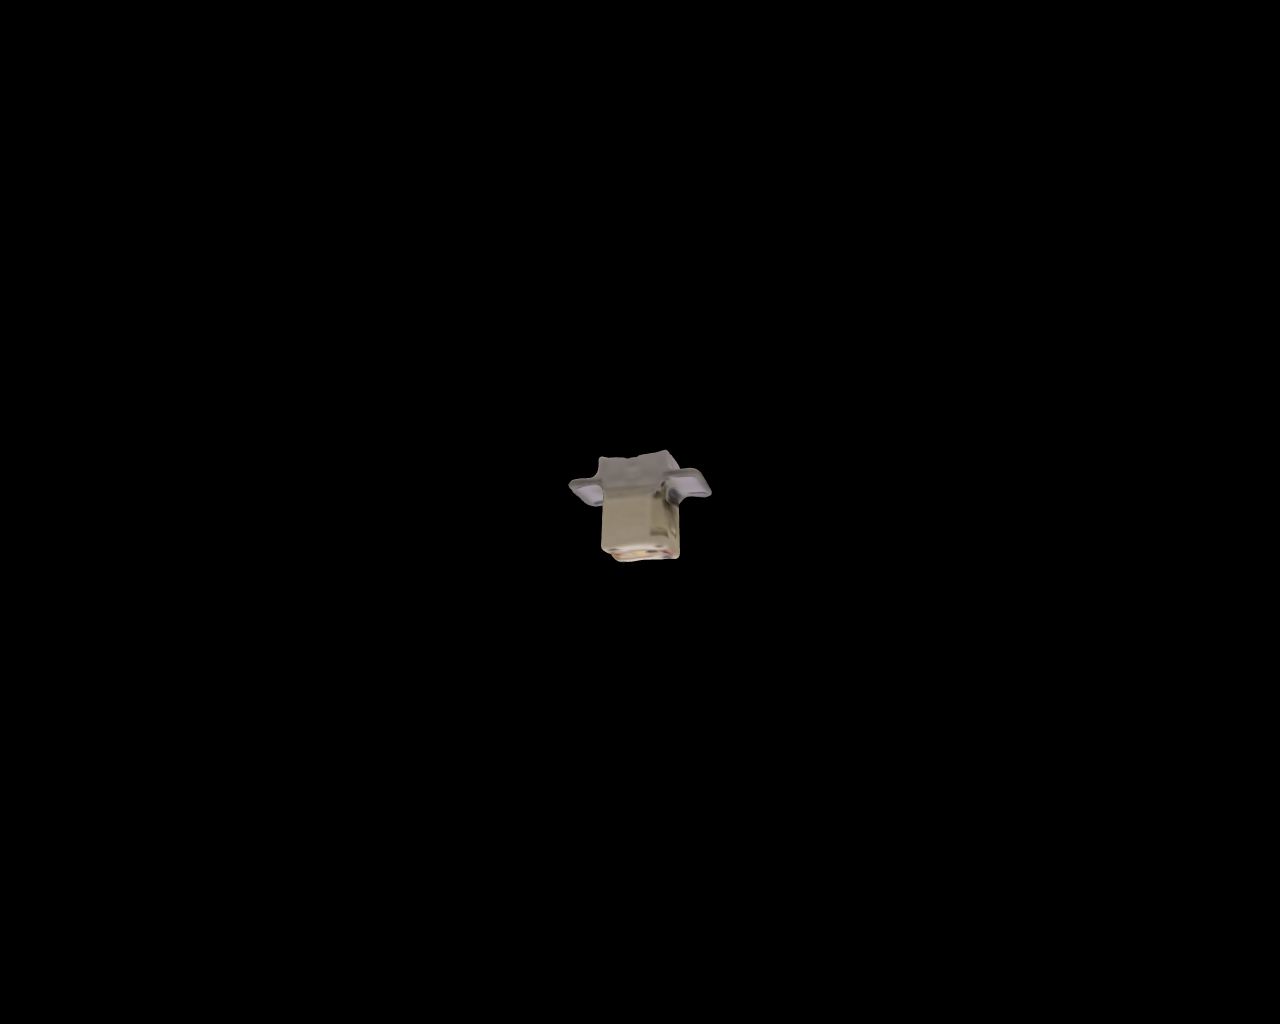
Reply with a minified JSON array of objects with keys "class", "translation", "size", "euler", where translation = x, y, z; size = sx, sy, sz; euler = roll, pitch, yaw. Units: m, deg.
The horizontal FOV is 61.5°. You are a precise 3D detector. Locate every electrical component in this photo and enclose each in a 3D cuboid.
[{"class":"electrical component","translation":[0.001,-0.003,0.650],"size":[0.081,0.064,0.042],"euler":[-6,-19,16]}]
